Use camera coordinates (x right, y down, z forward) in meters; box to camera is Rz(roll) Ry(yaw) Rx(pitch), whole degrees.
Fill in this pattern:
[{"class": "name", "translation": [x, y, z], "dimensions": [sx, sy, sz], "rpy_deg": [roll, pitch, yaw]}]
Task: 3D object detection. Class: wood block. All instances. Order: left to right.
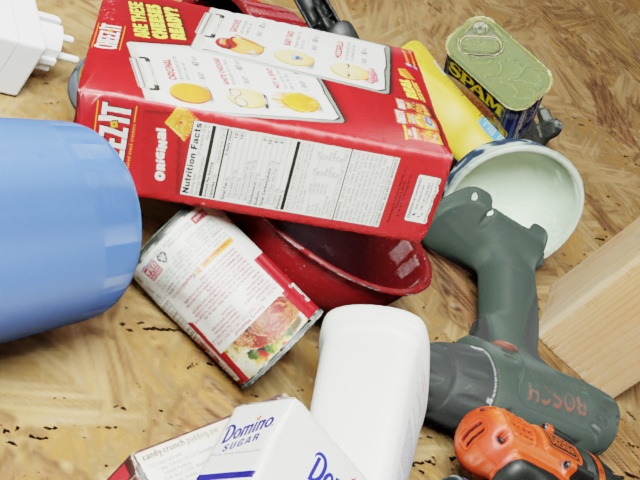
[{"class": "wood block", "translation": [0.287, 0.031, 0.876], "dimensions": [0.091, 0.206, 0.090], "rpy_deg": [43, 35, -4]}]

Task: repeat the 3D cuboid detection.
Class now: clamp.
[{"class": "clamp", "translation": [0.041, -0.105, 0.837], "dimensions": [0.210, 0.036, 0.164], "rpy_deg": [59, 5, -21]}]

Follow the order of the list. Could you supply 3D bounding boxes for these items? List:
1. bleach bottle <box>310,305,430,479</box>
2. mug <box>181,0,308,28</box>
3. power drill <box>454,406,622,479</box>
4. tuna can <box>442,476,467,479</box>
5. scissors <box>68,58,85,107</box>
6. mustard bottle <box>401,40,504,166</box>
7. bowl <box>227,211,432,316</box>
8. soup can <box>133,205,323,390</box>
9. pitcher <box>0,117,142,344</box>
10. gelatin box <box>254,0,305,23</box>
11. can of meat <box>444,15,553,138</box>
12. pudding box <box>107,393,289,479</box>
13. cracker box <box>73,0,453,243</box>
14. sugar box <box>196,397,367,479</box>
[{"class": "bleach bottle", "translation": [0.013, 0.152, 0.569], "dimensions": [0.068, 0.102, 0.250], "rpy_deg": [4, 38, 11]}, {"class": "mug", "translation": [-0.067, -0.142, 0.807], "dimensions": [0.117, 0.093, 0.081], "rpy_deg": [21, 16, 33]}, {"class": "power drill", "translation": [0.177, 0.200, 0.668], "dimensions": [0.184, 0.057, 0.188], "rpy_deg": [30, 20, -33]}, {"class": "tuna can", "translation": [0.068, 0.178, 0.608], "dimensions": [0.033, 0.086, 0.086], "rpy_deg": [38, 35, -7]}, {"class": "scissors", "translation": [-0.156, -0.146, 0.770], "dimensions": [0.096, 0.016, 0.202], "rpy_deg": [0, 54, -46]}, {"class": "mustard bottle", "translation": [0.131, -0.094, 0.968], "dimensions": [0.191, 0.058, 0.096], "rpy_deg": [47, 10, 1]}, {"class": "bowl", "translation": [-0.005, 0.001, 0.722], "dimensions": [0.162, 0.055, 0.162], "rpy_deg": [29, 23, -14]}, {"class": "soup can", "translation": [-0.057, 0.031, 0.645], "dimensions": [0.102, 0.069, 0.068], "rpy_deg": [45, 35, 1]}, {"class": "pitcher", "translation": [-0.205, -0.009, 0.484], "dimensions": [0.145, 0.149, 0.242], "rpy_deg": [19, 17, 33]}, {"class": "gelatin box", "translation": [-0.028, -0.159, 0.901], "dimensions": [0.089, 0.030, 0.073], "rpy_deg": [20, 42, -32]}, {"class": "can of meat", "translation": [0.161, -0.146, 0.999], "dimensions": [0.057, 0.084, 0.102], "rpy_deg": [-41, 74, -14]}, {"class": "pudding box", "translation": [-0.066, 0.124, 0.522], "dimensions": [0.113, 0.090, 0.039], "rpy_deg": [-16, 65, -52]}, {"class": "cracker box", "translation": [-0.039, -0.079, 0.666], "dimensions": [0.213, 0.072, 0.164], "rpy_deg": [9, 31, -10]}, {"class": "sugar box", "translation": [-0.032, 0.162, 0.441], "dimensions": [0.093, 0.048, 0.176], "rpy_deg": [53, 42, -25]}]
